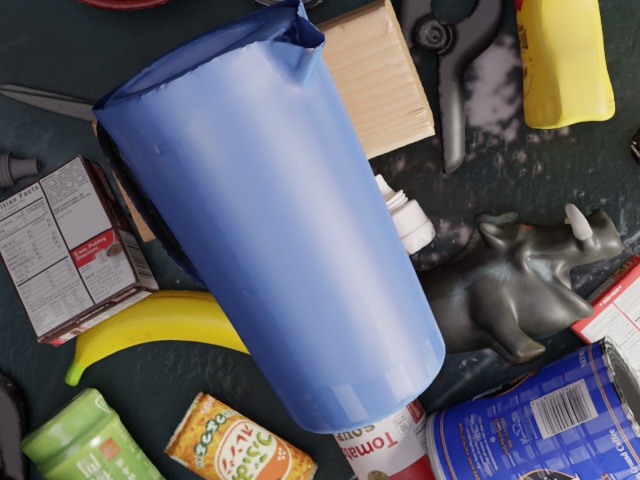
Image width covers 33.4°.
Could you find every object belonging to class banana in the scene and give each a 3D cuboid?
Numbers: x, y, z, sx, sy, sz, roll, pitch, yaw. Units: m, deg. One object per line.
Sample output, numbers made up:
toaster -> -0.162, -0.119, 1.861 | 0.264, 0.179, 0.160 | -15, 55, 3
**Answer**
banana -> -0.098, 0.069, 0.800 | 0.198, 0.037, 0.069 | -3, 118, 5

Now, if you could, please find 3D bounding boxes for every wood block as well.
wood block -> -0.035, -0.083, 0.724 | 0.206, 0.090, 0.091 | -20, 103, 10

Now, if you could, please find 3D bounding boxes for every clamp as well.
clamp -> -0.297, 0.118, 0.808 | 0.164, 0.036, 0.210 | -28, 97, -4
clamp -> 0.087, -0.135, 0.763 | 0.120, 0.039, 0.171 | 35, 104, -8

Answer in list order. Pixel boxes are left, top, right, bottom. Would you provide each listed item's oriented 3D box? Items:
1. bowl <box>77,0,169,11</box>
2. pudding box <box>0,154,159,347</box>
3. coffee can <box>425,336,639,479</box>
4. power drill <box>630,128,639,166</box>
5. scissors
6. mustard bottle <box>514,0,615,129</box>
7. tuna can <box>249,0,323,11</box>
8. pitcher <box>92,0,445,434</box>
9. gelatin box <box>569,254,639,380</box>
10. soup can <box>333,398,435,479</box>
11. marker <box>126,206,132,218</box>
bowl -> -0.133, -0.241, 0.751 | 0.162, 0.055, 0.162 | 0, 97, 3
pudding box -> -0.183, 0.008, 0.778 | 0.090, 0.039, 0.113 | -29, 74, 7
coffee can -> 0.159, 0.142, 0.745 | 0.140, 0.102, 0.103 | -28, 95, 20
power drill -> 0.335, -0.038, 0.753 | 0.184, 0.057, 0.187 | -26, 95, 5
scissors -> -0.130, -0.103, 0.786 | 0.201, 0.016, 0.096 | 29, 100, -2
mustard bottle -> 0.157, -0.174, 0.725 | 0.058, 0.096, 0.191 | -9, 97, 4
tuna can -> -0.026, -0.206, 0.761 | 0.086, 0.033, 0.086 | 0, 97, 2
pitcher -> -0.028, -0.008, 0.641 | 0.145, 0.149, 0.243 | -28, 108, -3
gelatin box -> 0.237, 0.068, 0.785 | 0.073, 0.030, 0.089 | -44, 94, 5
soup can -> 0.058, 0.161, 0.785 | 0.068, 0.068, 0.102 | -29, 94, 5
marker -> -0.092, 0.004, 0.797 | 0.121, 0.020, 0.020 | 33, 97, -2
